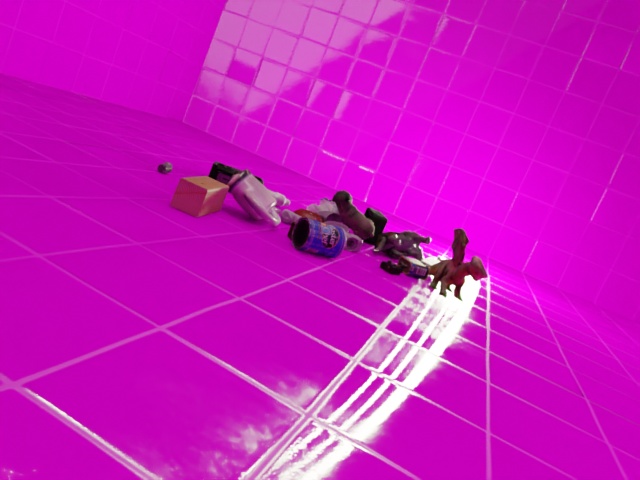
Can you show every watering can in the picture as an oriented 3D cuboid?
[{"bbox_3d":[-0.217,-0.140,1.773,0.224,0.104,0.349,48,4,-6],"label":"watering can"}]

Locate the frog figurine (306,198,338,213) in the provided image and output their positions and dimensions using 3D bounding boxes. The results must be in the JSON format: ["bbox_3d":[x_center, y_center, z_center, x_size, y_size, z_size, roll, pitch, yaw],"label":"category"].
[{"bbox_3d":[0.007,-0.112,2.216,0.138,0.120,0.162,22,43,30],"label":"frog figurine"}]

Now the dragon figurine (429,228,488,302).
[{"bbox_3d":[0.475,0.074,1.837,0.122,0.240,0.415,15,14,-15],"label":"dragon figurine"}]
